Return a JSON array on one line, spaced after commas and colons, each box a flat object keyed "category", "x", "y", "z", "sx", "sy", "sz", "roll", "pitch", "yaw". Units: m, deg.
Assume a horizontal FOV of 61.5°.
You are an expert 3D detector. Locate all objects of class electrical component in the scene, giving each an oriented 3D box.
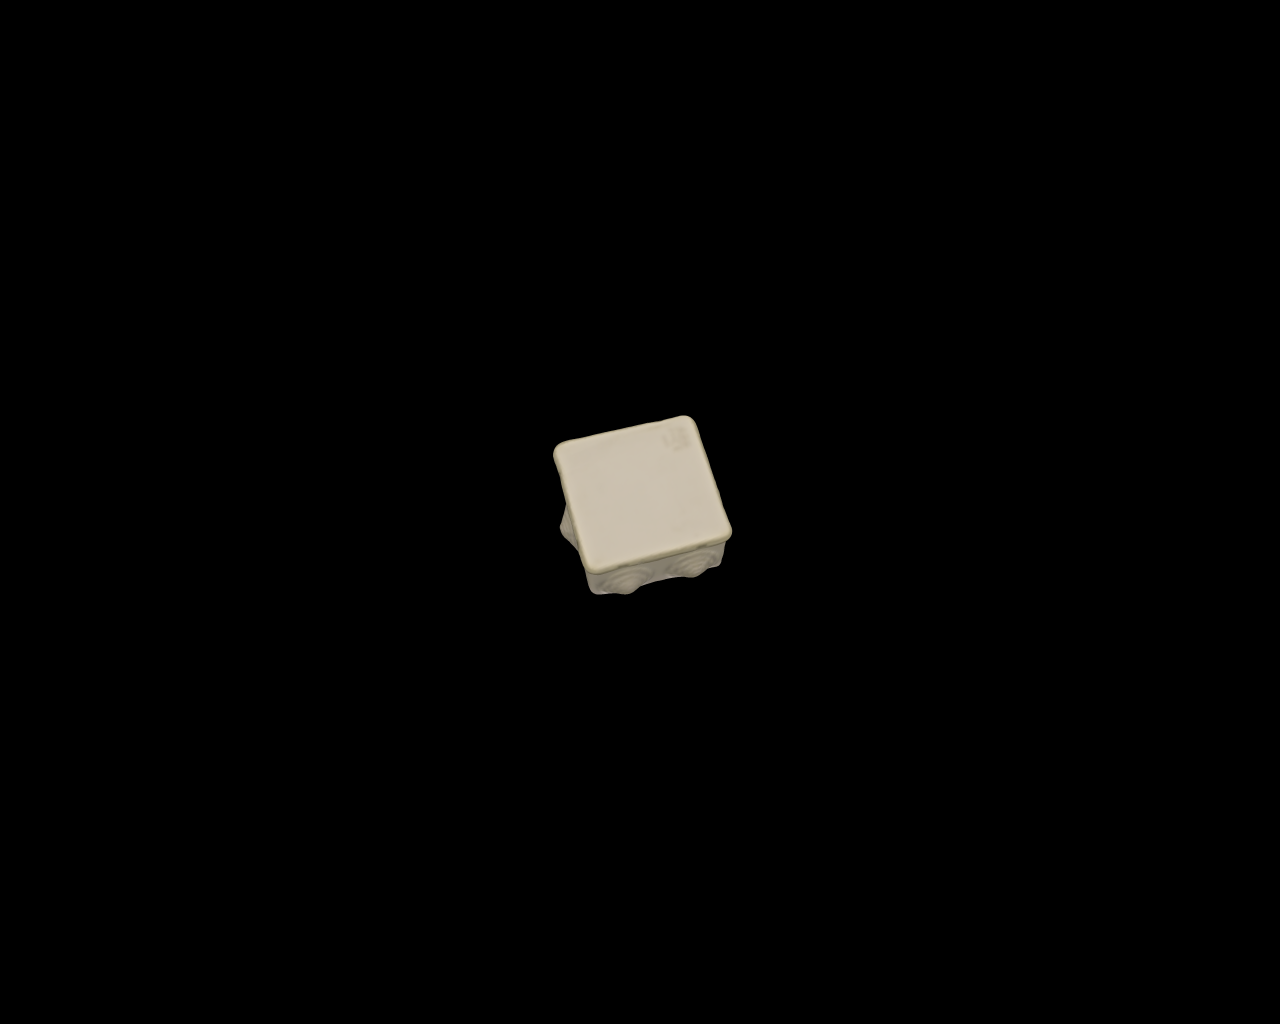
[{"category": "electrical component", "x": 0.001, "y": -0.003, "z": 0.650, "sx": 0.100, "sy": 0.100, "sz": 0.048, "roll": -14, "pitch": -26, "yaw": -7}]
